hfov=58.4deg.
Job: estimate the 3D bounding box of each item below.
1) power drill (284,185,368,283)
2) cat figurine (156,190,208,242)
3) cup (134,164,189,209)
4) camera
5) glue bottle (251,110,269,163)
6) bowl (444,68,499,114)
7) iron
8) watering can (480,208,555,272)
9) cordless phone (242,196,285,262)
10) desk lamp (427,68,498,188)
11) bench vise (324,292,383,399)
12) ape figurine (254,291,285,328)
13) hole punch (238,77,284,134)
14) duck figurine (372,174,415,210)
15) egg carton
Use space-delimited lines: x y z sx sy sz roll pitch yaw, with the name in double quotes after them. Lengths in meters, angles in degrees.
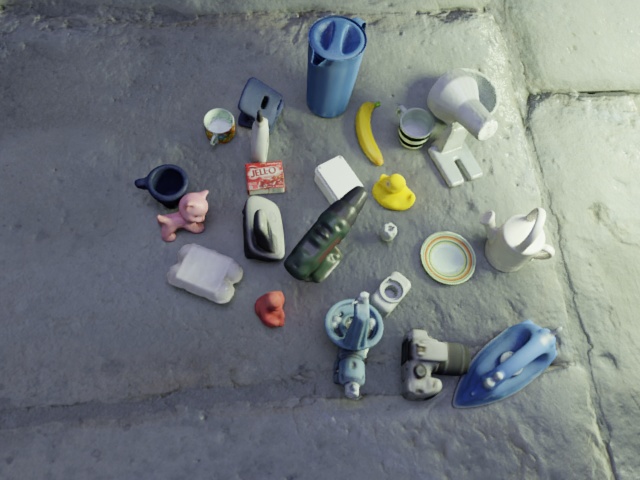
0.011 0.004 1.220 0.075 0.208 0.230 37 68 10 "power drill"
-0.299 -0.060 1.262 0.128 0.118 0.067 -19 70 -14 "cat figurine"
-0.351 -0.110 1.291 0.118 0.095 0.091 -1 67 -7 "cup"
0.244 0.260 1.196 0.137 0.101 0.143 6 66 -4 "camera"
-0.139 -0.248 1.331 0.037 0.173 0.078 9 66 -2 "glue bottle"
0.373 -0.360 1.489 0.167 0.075 0.167 2 67 -5 "bowl"
0.391 0.262 1.189 0.259 0.141 0.118 -33 74 -18 "iron"
0.441 -0.007 1.281 0.173 0.194 0.101 6 66 -4 "watering can"
-0.123 -0.043 1.238 0.094 0.185 0.147 -7 68 -9 "cordless phone"
0.338 -0.270 1.371 0.118 0.213 0.203 -22 71 -14 "desk lamp"
0.080 0.198 1.139 0.121 0.220 0.207 -12 69 -11 "bench vise"
-0.101 0.140 1.213 0.076 0.092 0.078 29 67 7 "ape figurine"
-0.144 -0.333 1.411 0.101 0.091 0.109 16 66 1 "hole punch"
0.180 -0.121 1.360 0.104 0.086 0.077 26 67 5 "duck figurine"
-0.247 0.072 1.238 0.150 0.069 0.107 20 66 3 "egg carton"
